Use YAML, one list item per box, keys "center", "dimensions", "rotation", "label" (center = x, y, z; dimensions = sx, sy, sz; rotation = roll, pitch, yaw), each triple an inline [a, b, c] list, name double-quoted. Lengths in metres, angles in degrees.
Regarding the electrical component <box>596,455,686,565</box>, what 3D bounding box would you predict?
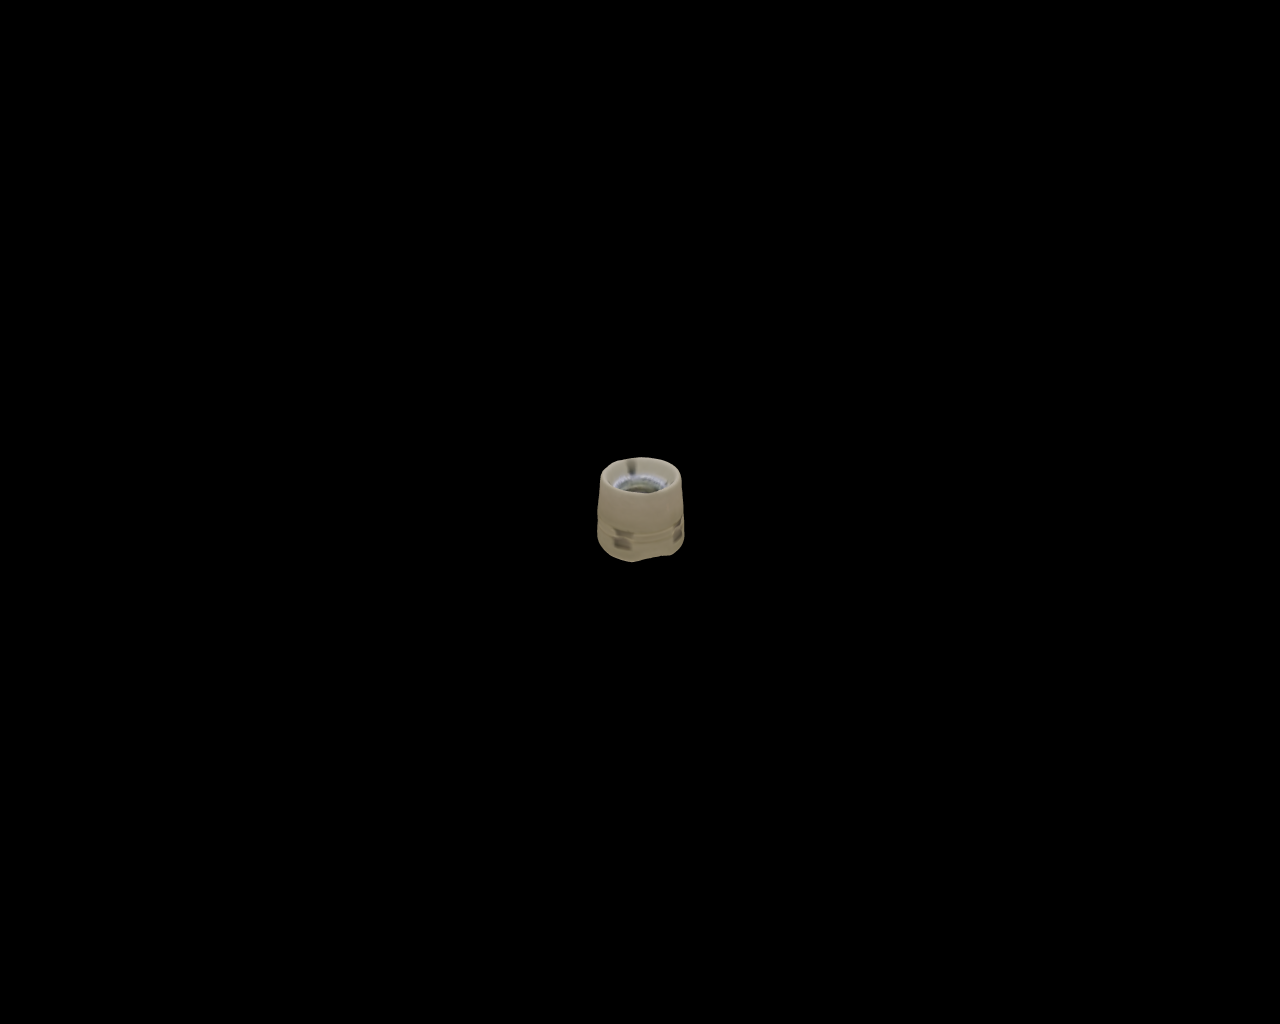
- center: [0.001, -0.003, 0.650]
  dimensions: [0.055, 0.047, 0.055]
  rotation: [0, 31, 0]
  label: "electrical component"
